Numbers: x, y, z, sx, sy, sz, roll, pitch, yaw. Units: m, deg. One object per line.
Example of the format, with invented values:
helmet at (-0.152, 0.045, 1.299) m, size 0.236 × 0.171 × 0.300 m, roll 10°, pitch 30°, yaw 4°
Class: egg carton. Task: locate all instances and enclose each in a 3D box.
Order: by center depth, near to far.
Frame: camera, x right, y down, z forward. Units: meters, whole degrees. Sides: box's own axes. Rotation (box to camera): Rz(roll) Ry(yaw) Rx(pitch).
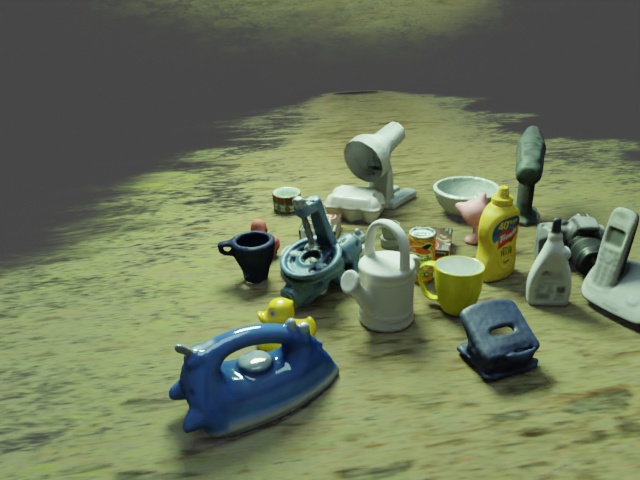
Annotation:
egg carton at (0.091, -0.093, 1.469) m, size 0.150 × 0.069 × 0.107 m, roll 6°, pitch 27°, yaw 18°

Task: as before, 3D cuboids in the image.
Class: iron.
iron at (-0.088, 0.177, 0.832) m, size 0.259 × 0.141 × 0.118 m, roll -15°, pitch 28°, yaw -25°

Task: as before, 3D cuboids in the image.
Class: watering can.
watering can at (0.113, 0.059, 1.002) m, size 0.100 × 0.194 × 0.173 m, roll 11°, pitch 29°, yaw 26°

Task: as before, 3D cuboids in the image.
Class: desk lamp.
desk lamp at (0.162, -0.193, 1.505) m, size 0.117 × 0.214 × 0.204 m, roll 18°, pitch 32°, yaw 36°

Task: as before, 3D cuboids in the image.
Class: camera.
camera at (0.529, 0.011, 1.178) m, size 0.143 × 0.101 × 0.137 m, roll 0°, pitch 26°, yaw 6°

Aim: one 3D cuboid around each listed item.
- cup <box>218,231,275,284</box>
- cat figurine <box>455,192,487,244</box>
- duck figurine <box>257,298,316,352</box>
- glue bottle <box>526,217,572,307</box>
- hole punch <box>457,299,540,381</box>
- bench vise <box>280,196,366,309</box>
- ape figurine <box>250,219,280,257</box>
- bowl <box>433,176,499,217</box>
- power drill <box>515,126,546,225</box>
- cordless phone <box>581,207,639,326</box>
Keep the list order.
cup at (-0.148, 0.041, 1.178) m, size 0.117 × 0.095 × 0.091 m, roll -3°, pitch 25°, yaw -1°
cat figurine at (0.369, -0.046, 1.291) m, size 0.067 × 0.118 × 0.127 m, roll -23°, pitch 32°, yaw -37°
duck figurine at (-0.059, 0.139, 0.975) m, size 0.104 × 0.086 × 0.077 m, roll -6°, pitch 26°, yaw -8°
glue bottle at (0.423, 0.039, 1.043) m, size 0.078 × 0.173 × 0.037 m, roll 2°, pitch 26°, yaw 10°
hole punch at (0.284, 0.155, 0.907) m, size 0.109 × 0.091 × 0.101 m, roll -11°, pitch 27°, yaw -17°
bench vise at (0.000, 0.002, 1.102) m, size 0.121 × 0.220 × 0.208 m, roll 12°, pitch 29°, yaw 27°
ape figurine at (-0.132, -0.004, 1.273) m, size 0.077 × 0.092 × 0.076 m, roll 11°, pitch 29°, yaw 26°
bowl at (0.371, -0.103, 1.461) m, size 0.167 × 0.075 × 0.167 m, roll -2°, pitch 25°, yaw 1°
power drill at (0.506, -0.153, 1.400) m, size 0.075 × 0.208 × 0.230 m, roll 6°, pitch 27°, yaw 17°
cordless phone at (0.549, 0.045, 1.006) m, size 0.094 × 0.185 × 0.147 m, roll -16°, pitch 29°, yaw -26°
